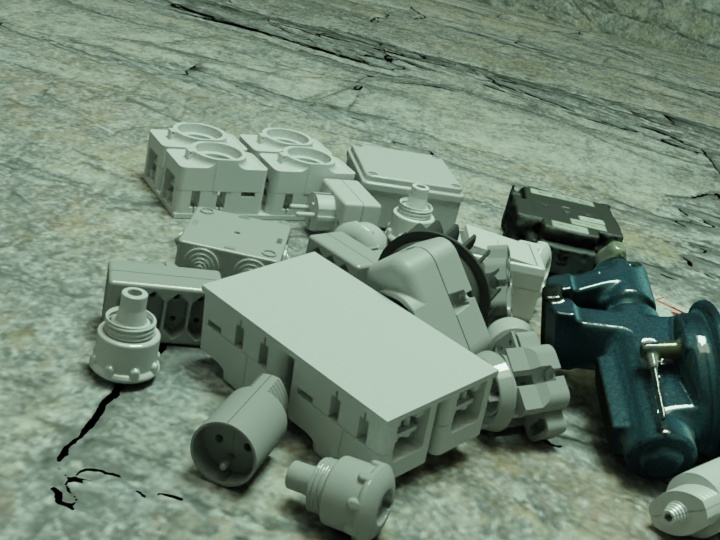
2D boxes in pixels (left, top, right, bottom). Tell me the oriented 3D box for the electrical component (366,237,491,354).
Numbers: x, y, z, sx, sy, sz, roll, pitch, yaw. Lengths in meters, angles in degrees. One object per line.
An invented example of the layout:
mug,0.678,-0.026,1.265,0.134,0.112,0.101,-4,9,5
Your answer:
electrical component,0.047,0.031,0.797,0.059,0.095,0.054,-26,7,-35

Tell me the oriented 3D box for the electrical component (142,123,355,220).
electrical component,-0.111,-0.100,1.086,0.186,0.060,0.105,-1,27,-29

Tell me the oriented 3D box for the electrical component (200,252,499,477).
electrical component,-0.014,0.064,0.743,0.105,0.060,0.186,-18,38,-41

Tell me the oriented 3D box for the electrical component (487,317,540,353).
electrical component,0.122,0.067,0.845,0.045,0.045,0.055,9,23,-10

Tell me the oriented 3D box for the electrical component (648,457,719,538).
electrical component,0.225,0.152,0.706,0.081,0.043,0.043,-9,31,-41

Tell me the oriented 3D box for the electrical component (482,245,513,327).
electrical component,0.099,0.019,0.914,0.057,0.078,0.058,-3,-17,14

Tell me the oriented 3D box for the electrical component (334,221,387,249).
electrical component,0.005,-0.023,0.994,0.048,0.048,0.062,23,18,21

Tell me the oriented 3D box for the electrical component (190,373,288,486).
electrical component,-0.069,0.097,0.675,0.043,0.043,0.081,18,23,12

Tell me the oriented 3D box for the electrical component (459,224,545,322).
electrical component,0.127,0.002,0.978,0.096,0.061,0.061,11,23,-5

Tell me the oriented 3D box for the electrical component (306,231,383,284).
electrical component,0.000,0.000,0.931,0.077,0.047,0.066,-9,32,-43

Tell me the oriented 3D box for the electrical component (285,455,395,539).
electrical component,-0.013,0.129,0.631,0.062,0.048,0.048,15,22,22

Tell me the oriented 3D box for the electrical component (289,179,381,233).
electrical component,-0.030,-0.056,1.045,0.077,0.047,0.065,2,25,-24

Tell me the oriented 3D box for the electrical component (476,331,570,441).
electrical component,0.108,0.085,0.772,0.057,0.058,0.078,-3,66,-30

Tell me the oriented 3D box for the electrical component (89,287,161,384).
electrical component,-0.156,0.043,0.729,0.048,0.062,0.048,11,23,-5

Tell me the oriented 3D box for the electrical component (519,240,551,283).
electrical component,0.151,-0.008,1.039,0.062,0.048,0.048,14,22,20

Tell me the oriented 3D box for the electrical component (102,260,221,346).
electrical component,-0.150,0.017,0.811,0.083,0.047,0.075,6,24,-16

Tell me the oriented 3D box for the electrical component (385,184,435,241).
electrical component,0.053,-0.054,1.066,0.048,0.062,0.048,11,23,-5

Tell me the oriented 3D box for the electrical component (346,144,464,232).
electrical component,0.042,-0.085,1.140,0.109,0.056,0.108,7,23,-14

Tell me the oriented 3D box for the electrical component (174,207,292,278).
electrical component,-0.106,-0.011,0.897,0.100,0.048,0.099,12,23,-2
